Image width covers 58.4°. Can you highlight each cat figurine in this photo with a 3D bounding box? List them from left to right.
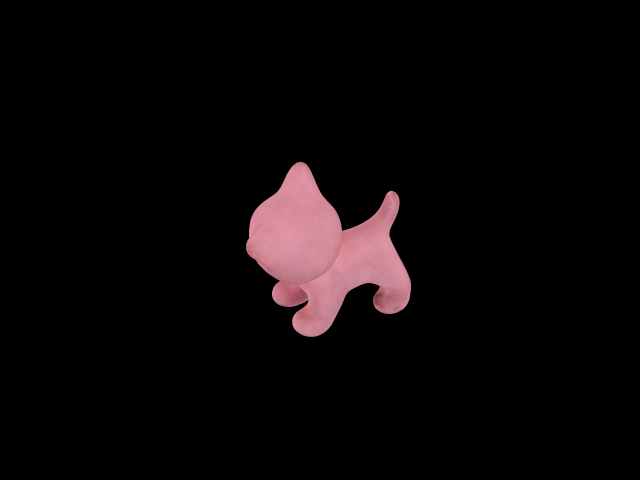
[{"bbox_3d":[0.004,0.001,0.400,0.128,0.118,0.067,-16,37,-22],"label":"cat figurine"}]
